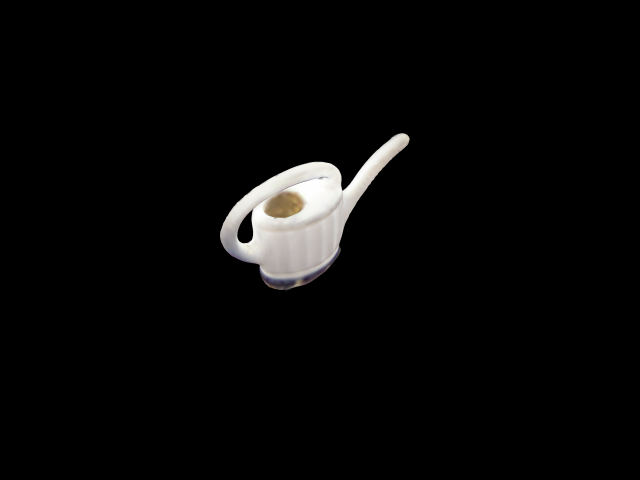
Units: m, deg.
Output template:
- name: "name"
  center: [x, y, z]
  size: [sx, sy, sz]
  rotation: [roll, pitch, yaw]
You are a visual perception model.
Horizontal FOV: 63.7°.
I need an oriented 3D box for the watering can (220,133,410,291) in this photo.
- name: "watering can"
  center: [0.003, -0.043, 0.850]
  size: [0.350, 0.219, 0.106]
  rotation: [-25, 51, -21]
